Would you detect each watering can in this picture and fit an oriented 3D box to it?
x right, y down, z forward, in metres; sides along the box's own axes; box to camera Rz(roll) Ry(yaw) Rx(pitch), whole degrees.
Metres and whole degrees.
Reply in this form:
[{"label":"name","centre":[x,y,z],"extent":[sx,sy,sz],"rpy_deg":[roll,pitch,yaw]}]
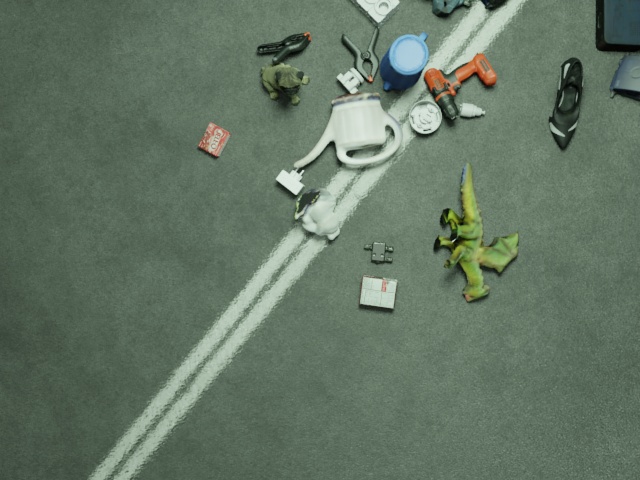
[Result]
[{"label":"watering can","centre":[0.078,-0.337,1.591],"extent":[0.347,0.104,0.224],"rpy_deg":[-7,89,6]}]

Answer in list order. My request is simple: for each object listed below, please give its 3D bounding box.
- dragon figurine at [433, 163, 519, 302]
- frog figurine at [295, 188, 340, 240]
[{"label":"dragon figurine","centre":[0.493,-0.009,1.573],"extent":[0.242,0.123,0.409],"rpy_deg":[15,95,-12]},{"label":"frog figurine","centre":[0.005,-0.082,1.620],"extent":[0.157,0.124,0.138],"rpy_deg":[37,86,-32]}]
